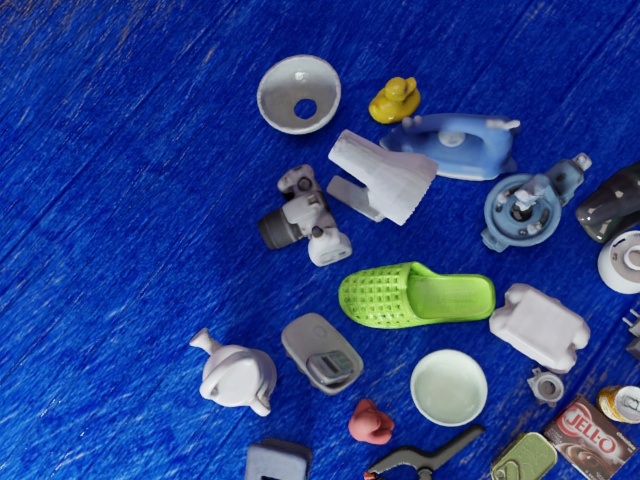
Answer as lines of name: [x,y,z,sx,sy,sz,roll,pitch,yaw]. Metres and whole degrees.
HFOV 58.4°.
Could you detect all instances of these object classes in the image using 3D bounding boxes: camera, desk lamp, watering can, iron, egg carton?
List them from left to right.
watering can: [-0.150,0.223,0.960,0.172,0.194,0.101,23,81,15]
camera: [-0.052,-0.053,1.064,0.137,0.101,0.143,-25,72,3]
desk lamp: [0.099,-0.104,0.991,0.203,0.214,0.118,30,82,16]
iron: [0.229,-0.189,1.027,0.257,0.141,0.119,6,77,12]
egg carton: [0.365,0.145,0.953,0.150,0.069,0.107,33,83,16]

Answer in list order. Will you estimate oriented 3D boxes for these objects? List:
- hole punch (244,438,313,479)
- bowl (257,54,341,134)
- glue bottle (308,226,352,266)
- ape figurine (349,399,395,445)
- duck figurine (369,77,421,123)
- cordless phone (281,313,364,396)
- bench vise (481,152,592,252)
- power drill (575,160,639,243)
hole punch: [-0.069,0.391,0.955,0.108,0.091,0.101,8,77,12]
bowl: [-0.035,-0.275,1.133,0.167,0.075,0.167,-3,75,10]
glue bottle: [0.009,0.004,1.000,0.078,0.173,0.037,-20,73,5]
ape figurine: [0.081,0.303,0.951,0.076,0.092,0.078,-15,73,6]
duck figurine: [0.141,-0.275,1.095,0.104,0.086,0.077,-25,72,3]
cordless phone: [-0.006,0.185,0.948,0.147,0.185,0.094,43,86,18]
bench vise: [0.352,-0.085,0.937,0.121,0.220,0.207,32,83,17]
power drill: [0.489,-0.066,0.913,0.229,0.209,0.075,-33,72,1]
